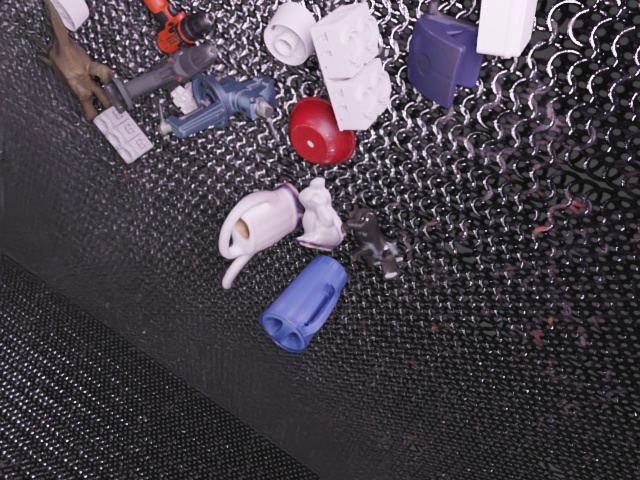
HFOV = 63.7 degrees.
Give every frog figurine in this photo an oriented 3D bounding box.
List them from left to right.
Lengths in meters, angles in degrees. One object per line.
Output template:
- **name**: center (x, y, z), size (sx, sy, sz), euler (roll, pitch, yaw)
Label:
- **frog figurine**: center (0.004, -0.060, 1.185), size (0.123, 0.159, 0.137), euler (14, 0, 0)

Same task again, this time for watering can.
- **watering can**: center (-0.154, -0.015, 1.268), size (0.227, 0.105, 0.339), euler (-30, -23, -30)
